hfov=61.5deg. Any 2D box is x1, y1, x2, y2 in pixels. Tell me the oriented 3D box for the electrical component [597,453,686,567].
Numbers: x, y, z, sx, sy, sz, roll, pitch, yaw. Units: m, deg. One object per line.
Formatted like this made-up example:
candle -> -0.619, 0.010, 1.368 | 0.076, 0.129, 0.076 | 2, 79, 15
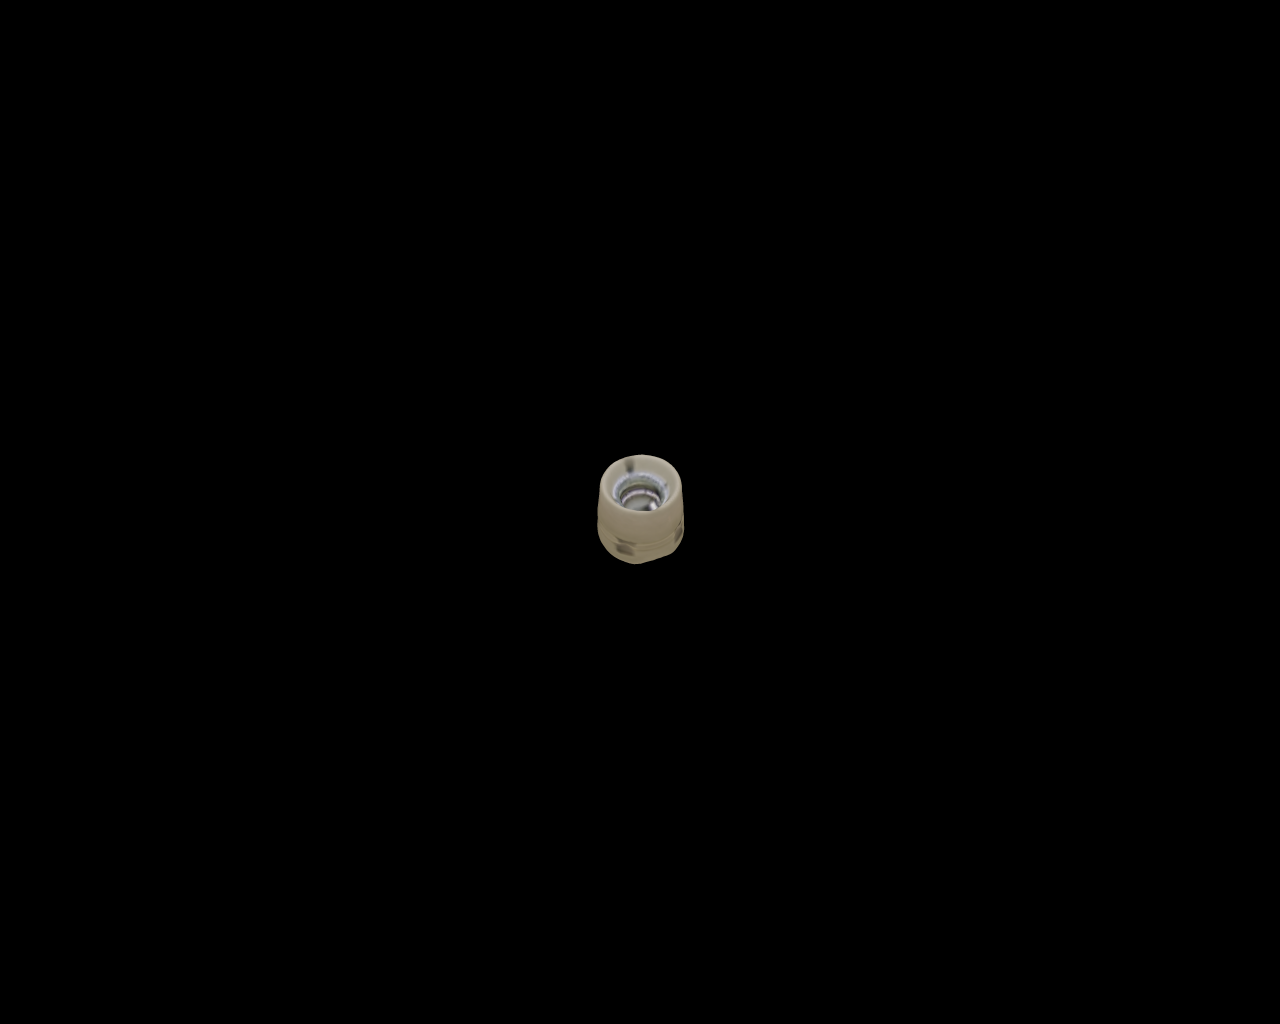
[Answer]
electrical component -> 0.001, -0.003, 0.650 | 0.055, 0.055, 0.047 | 0, -39, 0
